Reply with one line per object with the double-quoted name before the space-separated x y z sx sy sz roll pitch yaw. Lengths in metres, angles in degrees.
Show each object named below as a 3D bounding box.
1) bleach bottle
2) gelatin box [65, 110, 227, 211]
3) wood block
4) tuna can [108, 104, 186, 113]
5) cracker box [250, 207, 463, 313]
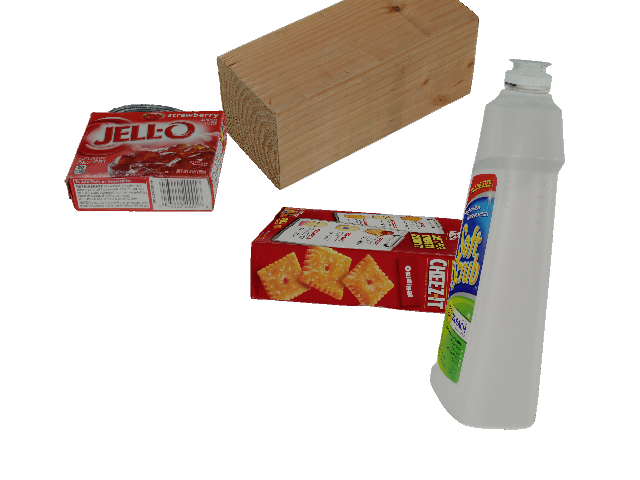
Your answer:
"bleach bottle" 0.129 -0.001 0.751 0.068 0.251 0.102 3 14 -7
"gelatin box" -0.107 -0.051 0.667 0.089 0.030 0.073 0 39 4
"wood block" 0.025 -0.141 0.912 0.205 0.090 0.091 -28 55 -21
"tuna can" -0.162 -0.101 1.020 0.086 0.034 0.086 6 24 -3
"cracker box" 0.045 0.020 1.149 0.214 0.072 0.164 5 15 9
